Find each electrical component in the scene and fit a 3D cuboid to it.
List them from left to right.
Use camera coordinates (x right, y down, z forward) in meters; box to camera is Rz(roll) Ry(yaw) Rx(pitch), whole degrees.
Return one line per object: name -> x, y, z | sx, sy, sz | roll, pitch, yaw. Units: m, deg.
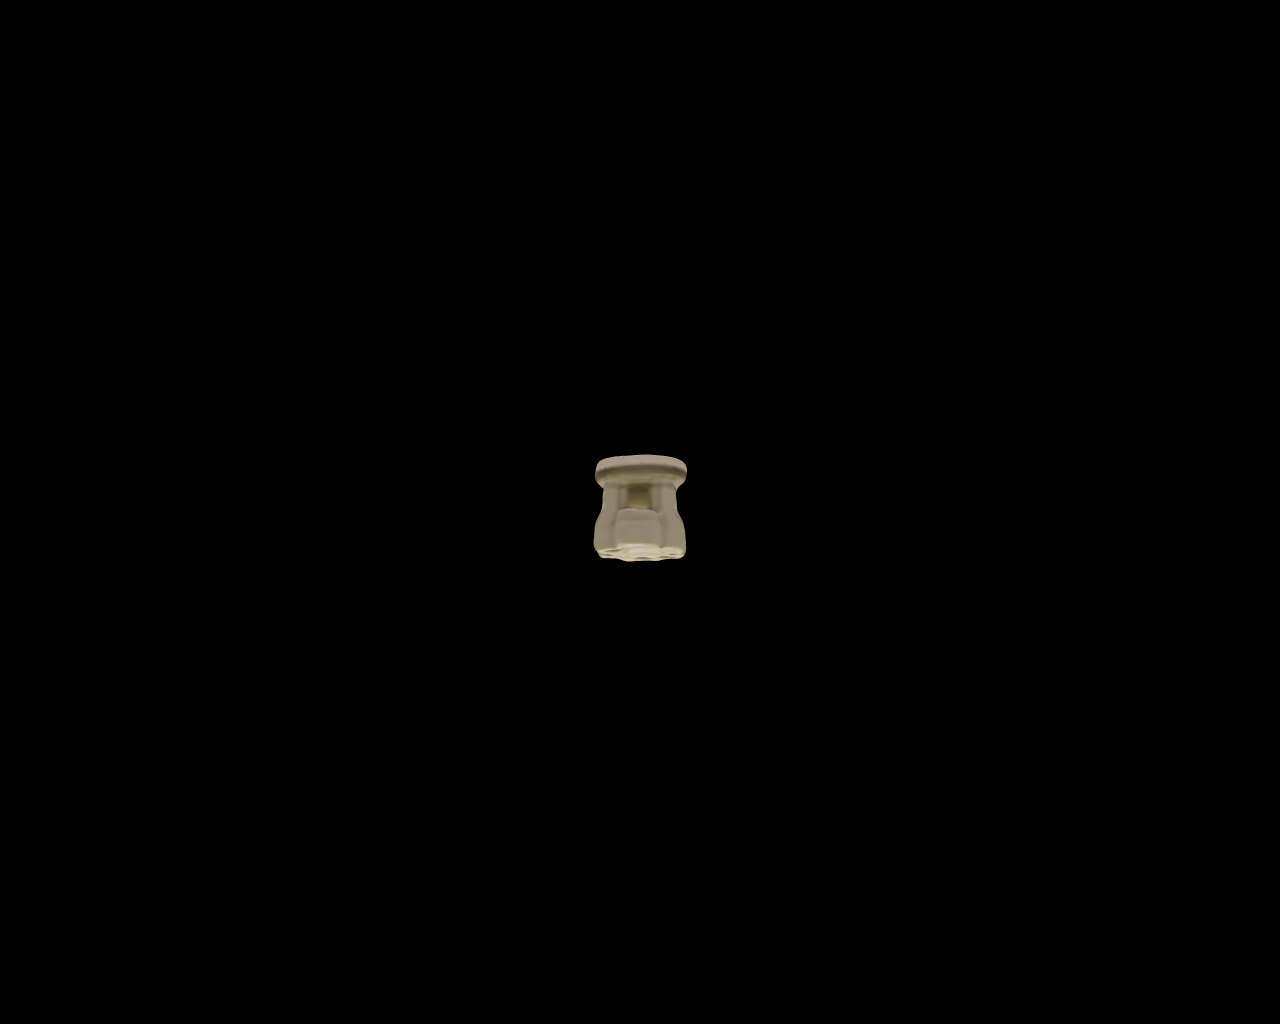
electrical component -> 0.001, -0.003, 0.650 | 0.058, 0.057, 0.078 | -1, -11, 4
